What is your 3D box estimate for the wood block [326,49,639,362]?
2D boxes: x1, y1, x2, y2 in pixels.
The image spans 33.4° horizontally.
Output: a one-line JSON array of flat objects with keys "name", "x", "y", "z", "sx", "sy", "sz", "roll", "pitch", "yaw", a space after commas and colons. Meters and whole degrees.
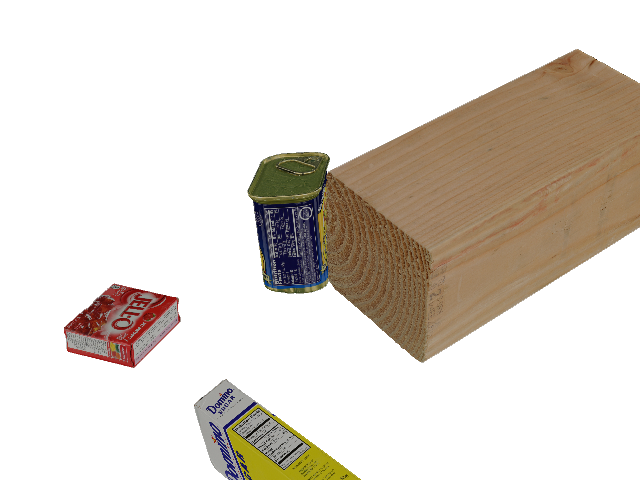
[{"name": "wood block", "x": 0.111, "y": -0.026, "z": 0.647, "sx": 0.205, "sy": 0.090, "sz": 0.091, "roll": -28, "pitch": 48, "yaw": -27}]

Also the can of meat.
[{"name": "can of meat", "x": -0.020, "y": -0.015, "z": 0.856, "sx": 0.057, "sy": 0.084, "sz": 0.102, "roll": -3, "pitch": 23, "yaw": 7}]

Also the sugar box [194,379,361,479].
[{"name": "sugar box", "x": -0.030, "y": 0.199, "z": 0.900, "sx": 0.176, "sy": 0.093, "sz": 0.048, "roll": 27, "pitch": 52, "yaw": 36}]

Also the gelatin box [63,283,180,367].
[{"name": "gelatin box", "x": -0.184, "y": 0.077, "z": 0.997, "sx": 0.073, "sy": 0.030, "sz": 0.089, "roll": 11, "pitch": 31, "yaw": 21}]
